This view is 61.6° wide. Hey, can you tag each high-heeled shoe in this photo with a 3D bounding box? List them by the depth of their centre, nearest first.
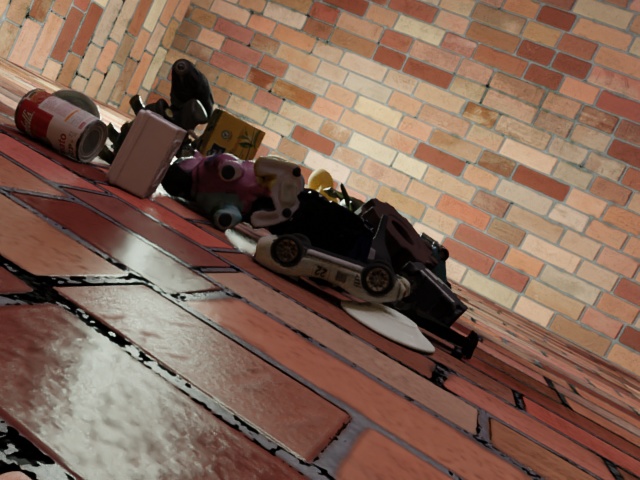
[{"bbox_3d":[0.002,0.003,0.870,0.249,0.145,0.086,13,-21,22],"label":"high-heeled shoe"}]

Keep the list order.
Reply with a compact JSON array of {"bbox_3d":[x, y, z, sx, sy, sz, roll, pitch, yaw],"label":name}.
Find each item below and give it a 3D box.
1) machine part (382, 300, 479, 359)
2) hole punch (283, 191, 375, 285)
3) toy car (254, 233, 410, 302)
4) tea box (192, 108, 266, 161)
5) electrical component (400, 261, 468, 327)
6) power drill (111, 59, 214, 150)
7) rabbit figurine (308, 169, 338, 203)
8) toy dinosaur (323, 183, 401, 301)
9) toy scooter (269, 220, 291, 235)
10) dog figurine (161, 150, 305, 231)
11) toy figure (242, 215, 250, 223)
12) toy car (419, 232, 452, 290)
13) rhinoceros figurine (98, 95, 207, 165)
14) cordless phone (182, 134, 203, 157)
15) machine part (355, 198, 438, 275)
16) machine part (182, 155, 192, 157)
[{"bbox_3d":[0.155,0.118,0.758,0.139,0.039,0.084,26,-1,15],"label":"machine part"},{"bbox_3d":[0.015,0.006,0.784,0.142,0.115,0.092,31,-1,35],"label":"hole punch"},{"bbox_3d":[0.016,0.036,0.681,0.202,0.056,0.073,18,5,7],"label":"toy car"},{"bbox_3d":[-0.190,-0.157,1.043,0.098,0.169,0.068,22,7,-31],"label":"tea box"},{"bbox_3d":[0.180,0.093,0.878,0.115,0.058,0.134,48,12,19],"label":"electrical component"},{"bbox_3d":[-0.279,-0.220,0.970,0.086,0.207,0.232,37,3,-1],"label":"power drill"},{"bbox_3d":[-0.021,-0.107,1.410,0.122,0.173,0.162,29,-1,-26],"label":"rabbit figurine"},{"bbox_3d":[0.097,-0.001,1.130,0.198,0.105,0.472,35,13,-41],"label":"toy dinosaur"},{"bbox_3d":[-0.002,-0.003,0.989,0.184,0.075,0.135,22,6,3],"label":"toy scooter"},{"bbox_3d":[-0.149,-0.093,0.871,0.191,0.108,0.219,-6,18,-30],"label":"dog figurine"},{"bbox_3d":[-0.163,-0.073,0.979,0.155,0.057,0.064,22,-2,6],"label":"toy figure"},{"bbox_3d":[0.225,0.070,1.199,0.103,0.161,0.109,-23,38,-19],"label":"toy car"},{"bbox_3d":[-0.265,-0.166,0.855,0.112,0.190,0.073,39,38,-40],"label":"rhinoceros figurine"},{"bbox_3d":[-0.280,-0.224,1.227,0.184,0.147,0.089,41,37,-39],"label":"cordless phone"},{"bbox_3d":[0.140,-0.002,0.996,0.179,0.056,0.179,38,22,-19],"label":"machine part"},{"bbox_3d":[-0.210,-0.128,1.176,0.243,0.079,0.079,29,5,13],"label":"machine part"}]
